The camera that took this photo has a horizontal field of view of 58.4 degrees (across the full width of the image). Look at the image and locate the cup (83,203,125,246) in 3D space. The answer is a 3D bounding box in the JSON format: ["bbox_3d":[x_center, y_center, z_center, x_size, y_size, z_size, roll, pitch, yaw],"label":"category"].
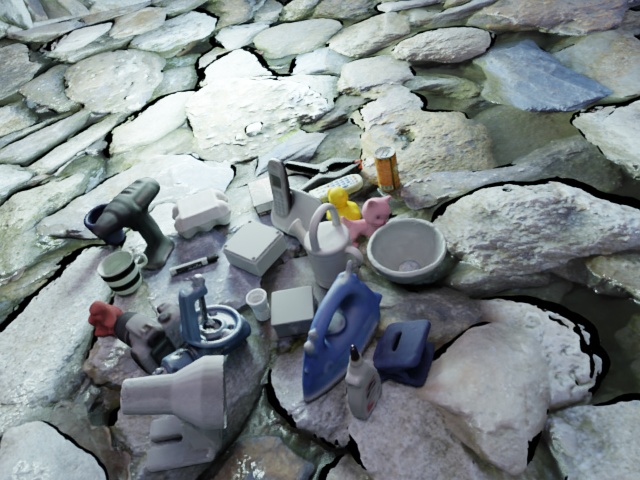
[{"bbox_3d":[-0.541,-0.042,1.483,0.091,0.095,0.118,9,49,24],"label":"cup"}]

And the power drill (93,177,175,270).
[{"bbox_3d":[-0.430,-0.030,1.357,0.075,0.209,0.229,1,46,17],"label":"power drill"}]

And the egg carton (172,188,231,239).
[{"bbox_3d":[-0.302,-0.069,1.461,0.150,0.069,0.107,-22,44,-6],"label":"egg carton"}]

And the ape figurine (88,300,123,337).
[{"bbox_3d":[-0.475,0.167,1.256,0.076,0.092,0.077,-40,49,-23],"label":"ape figurine"}]

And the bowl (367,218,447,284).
[{"bbox_3d":[0.186,0.036,1.213,0.167,0.075,0.167,-8,44,8],"label":"bowl"}]

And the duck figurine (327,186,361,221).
[{"bbox_3d":[0.051,-0.085,1.364,0.077,0.086,0.104,-30,46,-14],"label":"duck figurine"}]

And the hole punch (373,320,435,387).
[{"bbox_3d":[0.150,0.201,1.045,0.100,0.091,0.109,8,49,23],"label":"hole punch"}]

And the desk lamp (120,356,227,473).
[{"bbox_3d":[-0.231,0.294,0.972,0.203,0.214,0.118,-13,44,3],"label":"desk lamp"}]

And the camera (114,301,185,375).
[{"bbox_3d":[-0.359,0.183,1.201,0.136,0.101,0.143,21,54,32],"label":"camera"}]

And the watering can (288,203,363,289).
[{"bbox_3d":[0.010,0.006,1.206,0.172,0.194,0.101,2,46,18],"label":"watering can"}]

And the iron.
[{"bbox_3d":[0.022,0.165,1.081,0.118,0.142,0.259,13,51,27],"label":"iron"}]

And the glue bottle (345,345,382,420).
[{"bbox_3d":[0.069,0.233,0.976,0.037,0.173,0.078,11,50,26],"label":"glue bottle"}]

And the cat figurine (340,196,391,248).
[{"bbox_3d":[0.107,-0.049,1.289,0.128,0.118,0.067,-15,44,1],"label":"cat figurine"}]

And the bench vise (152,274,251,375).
[{"bbox_3d":[-0.229,0.181,1.080,0.121,0.220,0.208,10,50,25],"label":"bench vise"}]

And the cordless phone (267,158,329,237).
[{"bbox_3d":[-0.061,-0.098,1.337,0.147,0.185,0.094,22,55,33],"label":"cordless phone"}]
